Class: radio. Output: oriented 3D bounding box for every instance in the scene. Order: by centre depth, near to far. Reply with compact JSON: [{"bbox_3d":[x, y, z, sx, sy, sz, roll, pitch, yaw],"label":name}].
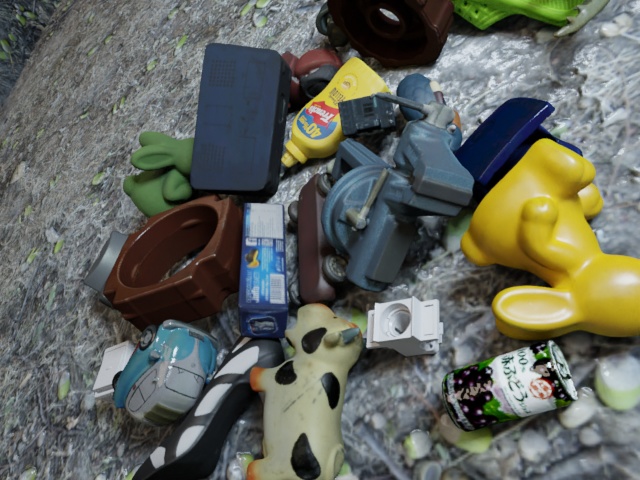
[{"bbox_3d":[-0.123,-0.185,0.849,0.131,0.073,0.229,7,92,13],"label":"radio"}]

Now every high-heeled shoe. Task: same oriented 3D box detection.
[{"bbox_3d":[-0.149,0.209,0.680,0.249,0.086,0.145,-29,50,13],"label":"high-heeled shoe"}]

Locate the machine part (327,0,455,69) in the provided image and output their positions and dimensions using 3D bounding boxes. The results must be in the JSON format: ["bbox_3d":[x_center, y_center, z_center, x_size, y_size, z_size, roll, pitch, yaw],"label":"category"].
[{"bbox_3d":[0.100,-0.321,0.764,0.180,0.179,0.056,11,68,45],"label":"machine part"}]

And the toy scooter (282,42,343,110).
[{"bbox_3d":[-0.030,-0.283,0.921,0.184,0.075,0.135,-18,51,38],"label":"toy scooter"}]

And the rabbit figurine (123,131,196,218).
[{"bbox_3d":[-0.252,-0.124,0.941,0.170,0.159,0.121,-40,33,23],"label":"rabbit figurine"}]

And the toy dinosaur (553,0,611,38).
[{"bbox_3d":[0.313,-0.391,0.633,0.199,0.104,0.471,-8,49,20],"label":"toy dinosaur"}]

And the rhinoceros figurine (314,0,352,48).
[{"bbox_3d":[0.050,-0.387,0.903,0.112,0.073,0.190,13,51,19],"label":"rhinoceros figurine"}]

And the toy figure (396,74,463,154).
[{"bbox_3d":[0.145,-0.156,0.690,0.058,0.064,0.155,-10,51,-11],"label":"toy figure"}]

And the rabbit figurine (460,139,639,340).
[{"bbox_3d":[0.216,0.019,0.471,0.162,0.121,0.173,-43,62,0],"label":"rabbit figurine"}]

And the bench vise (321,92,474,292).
[{"bbox_3d":[0.066,-0.069,0.626,0.241,0.129,0.223,-126,41,-57],"label":"bench vise"}]

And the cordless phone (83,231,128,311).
[{"bbox_3d":[-0.305,0.064,0.936,0.184,0.088,0.146,15,72,34],"label":"cordless phone"}]

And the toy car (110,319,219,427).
[{"bbox_3d":[-0.211,0.193,0.722,0.161,0.109,0.103,-47,33,11],"label":"toy car"}]

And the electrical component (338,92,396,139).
[{"bbox_3d":[0.062,-0.165,0.716,0.075,0.119,0.047,-9,94,13],"label":"electrical component"}]

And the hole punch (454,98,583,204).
[{"bbox_3d":[0.197,-0.096,0.583,0.142,0.092,0.116,-51,38,7],"label":"hole punch"}]

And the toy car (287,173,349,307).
[{"bbox_3d":[-0.001,-0.002,0.718,0.089,0.053,0.202,-44,37,40],"label":"toy car"}]

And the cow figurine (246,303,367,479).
[{"bbox_3d":[-0.007,0.162,0.582,0.127,0.085,0.195,-9,63,21],"label":"cow figurine"}]

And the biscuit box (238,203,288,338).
[{"bbox_3d":[-0.075,0.035,0.714,0.059,0.062,0.203,1,42,-6],"label":"biscuit box"}]

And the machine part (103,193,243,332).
[{"bbox_3d":[-0.208,0.034,0.812,0.201,0.087,0.201,-18,36,16],"label":"machine part"}]
